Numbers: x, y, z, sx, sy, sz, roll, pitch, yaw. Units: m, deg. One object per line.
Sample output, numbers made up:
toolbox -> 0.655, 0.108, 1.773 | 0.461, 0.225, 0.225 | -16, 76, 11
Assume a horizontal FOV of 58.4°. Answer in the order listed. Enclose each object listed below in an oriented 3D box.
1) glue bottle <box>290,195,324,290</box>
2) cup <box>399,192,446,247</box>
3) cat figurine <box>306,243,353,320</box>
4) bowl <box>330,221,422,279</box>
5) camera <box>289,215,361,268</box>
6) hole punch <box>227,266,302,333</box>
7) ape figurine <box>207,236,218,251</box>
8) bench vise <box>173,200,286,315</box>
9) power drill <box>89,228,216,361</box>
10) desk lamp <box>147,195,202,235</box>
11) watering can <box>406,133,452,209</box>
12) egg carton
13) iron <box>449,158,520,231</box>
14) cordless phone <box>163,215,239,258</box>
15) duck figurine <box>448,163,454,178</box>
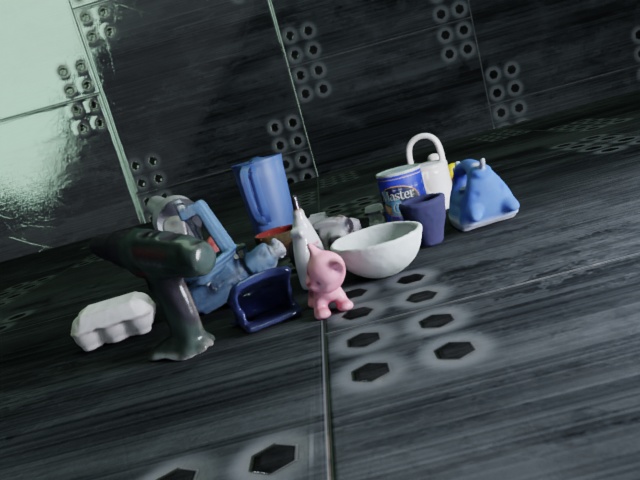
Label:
glue bottle -> -0.027, 0.000, 1.061 | 0.037, 0.173, 0.078 | -9, 13, 28
cup -> 0.217, -0.041, 1.134 | 0.091, 0.095, 0.118 | -3, 17, 47
cat figurine -> 0.005, 0.055, 0.895 | 0.067, 0.118, 0.127 | -17, 12, -10
bowl -> 0.107, 0.024, 1.020 | 0.167, 0.075, 0.167 | -15, 11, 3
camera -> 0.011, 0.004, 1.176 | 0.136, 0.101, 0.143 | -12, 12, 18
hole punch -> -0.099, 0.090, 0.934 | 0.109, 0.091, 0.101 | -20, 12, -21
ape figurine -> -0.254, 0.034, 1.403 | 0.076, 0.092, 0.077 | -21, 13, -27
bench vise -> -0.176, 0.015, 1.066 | 0.207, 0.220, 0.121 | -18, 12, -12
power drill -> -0.249, 0.078, 0.890 | 0.228, 0.208, 0.076 | -9, 13, 29
desk lamp -> -0.381, -0.014, 1.492 | 0.118, 0.214, 0.202 | -22, 13, -31
watering can -> 0.274, -0.174, 1.447 | 0.101, 0.194, 0.173 | -14, 12, 5
egg carton -> -0.385, 0.150, 1.077 | 0.150, 0.069, 0.107 | -17, 12, -9
iron -> 0.318, -0.109, 1.212 | 0.118, 0.141, 0.258 | -16, 11, -3
cordless phone -> -0.237, 0.035, 1.138 | 0.147, 0.185, 0.094 | -13, 12, 13
duck figurine -> 0.367, -0.169, 1.573 | 0.078, 0.086, 0.104 | -23, 14, -34
